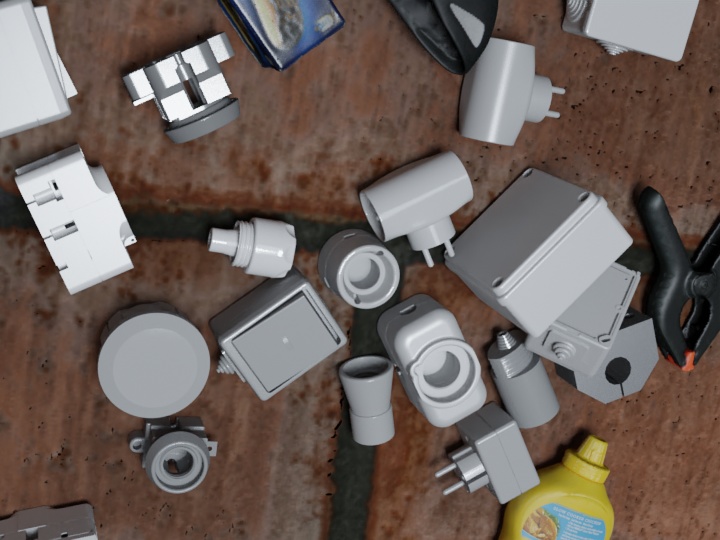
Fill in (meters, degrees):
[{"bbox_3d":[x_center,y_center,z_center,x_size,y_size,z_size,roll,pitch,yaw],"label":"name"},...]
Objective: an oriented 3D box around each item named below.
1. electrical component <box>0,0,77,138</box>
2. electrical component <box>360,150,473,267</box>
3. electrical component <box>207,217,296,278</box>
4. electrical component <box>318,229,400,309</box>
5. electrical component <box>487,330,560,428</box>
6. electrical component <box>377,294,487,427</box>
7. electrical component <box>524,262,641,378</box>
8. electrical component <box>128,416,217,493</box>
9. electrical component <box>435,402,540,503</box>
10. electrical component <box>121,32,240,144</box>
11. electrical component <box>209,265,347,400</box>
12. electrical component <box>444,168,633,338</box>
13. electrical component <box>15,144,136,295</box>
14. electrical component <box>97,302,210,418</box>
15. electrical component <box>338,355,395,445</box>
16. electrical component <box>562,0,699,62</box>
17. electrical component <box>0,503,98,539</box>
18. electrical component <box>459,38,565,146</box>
[{"bbox_3d":[-0.230,-0.143,0.712,0.061,0.062,0.096,-20,109,-11],"label":"electrical component"},{"bbox_3d":[0.050,-0.041,0.835,0.077,0.043,0.079,-26,107,-10],"label":"electrical component"},{"bbox_3d":[-0.082,-0.018,0.802,0.062,0.043,0.043,9,101,-18],"label":"electrical component"},{"bbox_3d":[0.000,0.000,0.830,0.055,0.047,0.055,-4,105,-16],"label":"electrical component"},{"bbox_3d":[0.132,0.086,0.896,0.043,0.043,0.081,-28,111,-9],"label":"electrical component"},{"bbox_3d":[0.059,0.074,0.861,0.054,0.059,0.095,-28,111,-9],"label":"electrical component"},{"bbox_3d":[0.175,0.039,0.863,0.062,0.061,0.096,25,58,10],"label":"electrical component"},{"bbox_3d":[-0.141,0.139,0.818,0.066,0.055,0.048,4,103,-18],"label":"electrical component"},{"bbox_3d":[0.100,0.162,0.904,0.077,0.047,0.065,-27,110,-9],"label":"electrical component"},{"bbox_3d":[-0.119,-0.125,0.755,0.078,0.058,0.057,-26,108,-9],"label":"electrical component"},{"bbox_3d":[-0.067,0.052,0.815,0.096,0.061,0.061,-35,111,-6],"label":"electrical component"},{"bbox_3d":[0.135,-0.016,0.835,0.109,0.109,0.056,-45,115,-2],"label":"electrical component"},{"bbox_3d":[-0.197,-0.038,0.757,0.056,0.050,0.089,-24,109,-10],"label":"electrical component"},{"bbox_3d":[-0.154,0.064,0.797,0.080,0.051,0.080,-4,105,-16],"label":"electrical component"},{"bbox_3d":[0.008,0.107,0.865,0.044,0.044,0.065,-12,112,-14],"label":"electrical component"},{"bbox_3d":[0.214,-0.217,0.838,0.100,0.048,0.099,11,101,-19],"label":"electrical component"},{"bbox_3d":[-0.237,0.262,0.817,0.089,0.062,0.150,-9,107,-15],"label":"electrical component"},{"bbox_3d":[0.122,-0.136,0.834,0.079,0.043,0.077,7,102,-19],"label":"electrical component"}]
